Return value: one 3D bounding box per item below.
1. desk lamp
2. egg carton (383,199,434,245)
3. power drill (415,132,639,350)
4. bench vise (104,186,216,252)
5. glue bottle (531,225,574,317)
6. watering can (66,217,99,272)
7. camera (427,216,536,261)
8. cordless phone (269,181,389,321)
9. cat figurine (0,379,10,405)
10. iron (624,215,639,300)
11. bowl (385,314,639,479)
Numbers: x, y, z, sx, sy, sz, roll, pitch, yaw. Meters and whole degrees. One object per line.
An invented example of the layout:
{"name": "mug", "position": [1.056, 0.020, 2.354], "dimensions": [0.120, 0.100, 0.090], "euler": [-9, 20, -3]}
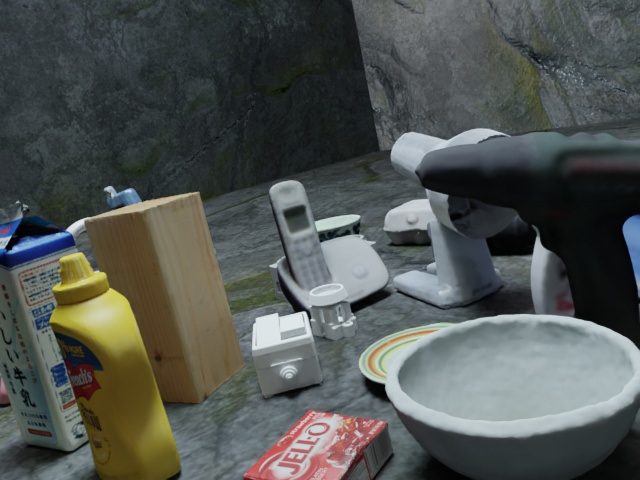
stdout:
{"name": "desk lamp", "position": [0.159, -0.030, 0.706], "dimensions": [0.118, 0.214, 0.202], "euler": [-17, 13, -22]}
{"name": "egg carton", "position": [0.194, -0.034, 1.047], "dimensions": [0.149, 0.069, 0.107], "euler": [-2, 15, 40]}
{"name": "power drill", "position": [0.212, 0.005, 0.497], "dimensions": [0.229, 0.208, 0.075], "euler": [-11, 12, 7]}
{"name": "bench vise", "position": [-0.270, 0.007, 0.953], "dimensions": [0.207, 0.220, 0.121], "euler": [-11, 12, 5]}
{"name": "glue bottle", "position": [0.249, -0.003, 0.583], "dimensions": [0.078, 0.173, 0.037], "euler": [-13, 12, -6]}
{"name": "watering can", "position": [-0.290, 0.067, 0.754], "dimensions": [0.172, 0.194, 0.101], "euler": [-8, 13, 20]}
{"name": "camera", "position": [0.251, -0.025, 0.870], "dimensions": [0.136, 0.101, 0.143], "euler": [-3, 15, 38]}
{"name": "cordless phone", "position": [0.007, 0.003, 0.777], "dimensions": [0.148, 0.185, 0.093], "euler": [-20, 14, -32]}
{"name": "cat figurine", "position": [-0.393, 0.133, 0.738], "dimensions": [0.067, 0.118, 0.127], "euler": [-18, 13, -25]}
{"name": "iron", "position": [0.373, -0.014, 0.591], "dimensions": [0.118, 0.141, 0.258], "euler": [-13, 12, -5]}
{"name": "bowl", "position": [0.132, 0.115, 0.391], "dimensions": [0.167, 0.075, 0.167], "euler": [-12, 12, 3]}
